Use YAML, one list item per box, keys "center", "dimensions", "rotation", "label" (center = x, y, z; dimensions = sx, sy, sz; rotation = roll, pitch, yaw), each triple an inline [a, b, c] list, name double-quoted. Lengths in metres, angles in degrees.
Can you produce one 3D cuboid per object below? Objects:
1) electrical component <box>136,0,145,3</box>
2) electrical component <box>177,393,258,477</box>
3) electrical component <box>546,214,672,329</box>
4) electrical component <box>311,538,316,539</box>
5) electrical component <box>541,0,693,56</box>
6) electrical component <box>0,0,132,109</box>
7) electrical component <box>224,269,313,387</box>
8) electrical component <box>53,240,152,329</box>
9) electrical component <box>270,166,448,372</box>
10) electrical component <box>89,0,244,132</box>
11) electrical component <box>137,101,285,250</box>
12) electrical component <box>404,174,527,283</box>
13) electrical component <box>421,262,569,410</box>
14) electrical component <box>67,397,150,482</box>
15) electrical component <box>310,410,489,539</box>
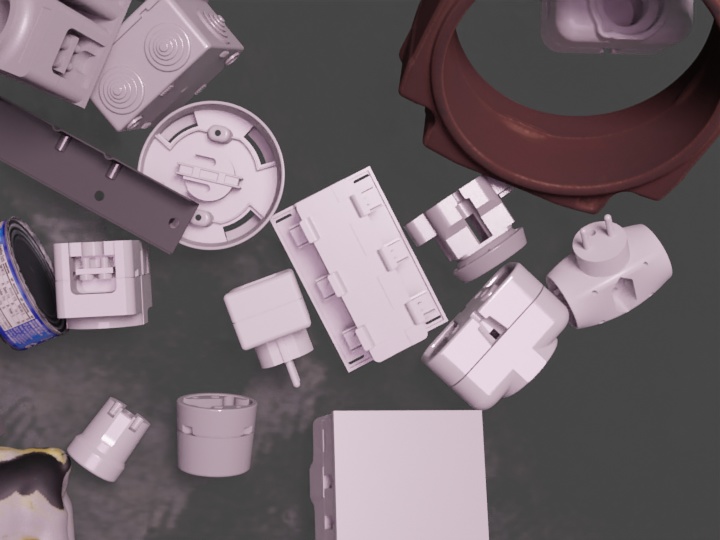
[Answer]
- center: [-0.139, -0.228, 0.723]
  dimensions: [0.099, 0.064, 0.099]
  rotation: [0, 91, -3]
  label: "electrical component"
- center: [-0.100, 0.113, 0.741]
  dimensions: [0.055, 0.055, 0.047]
  rotation: [3, 95, -4]
  label: "electrical component"
- center: [0.170, -0.007, 0.747]
  dimensions: [0.077, 0.043, 0.079]
  rotation: [-29, 135, -2]
  label: "electrical component"
- center: [-0.033, 0.244, 0.754]
  dimensions: [0.079, 0.043, 0.077]
  rotation: [-43, 94, -2]
  label: "electrical component"
- center: [0.179, -0.181, 0.747]
  dimensions: [0.095, 0.059, 0.053]
  rotation: [1, 92, -4]
  label: "electrical component"
- center: [-0.235, -0.185, 0.675]
  dimensions: [0.186, 0.060, 0.105]
  rotation: [23, 90, 29]
  label: "electrical component"
- center: [-0.055, 0.043, 0.727]
  dimensions: [0.047, 0.083, 0.075]
  rotation: [-20, 93, -3]
  label: "electrical component"
- center: [-0.169, 0.009, 0.715]
  dimensions: [0.050, 0.089, 0.055]
  rotation: [-3, 92, -4]
  label: "electrical component"
- center: [0.000, 0.000, 0.739]
  dimensions: [0.079, 0.063, 0.121]
  rotation: [-27, 93, -2]
  label: "electrical component"
- center: [-0.130, -0.136, 0.705]
  dimensions: [0.100, 0.099, 0.048]
  rotation: [-39, 92, 14]
  label: "electrical component"
- center: [-0.100, -0.063, 0.730]
  dimensions: [0.099, 0.064, 0.099]
  rotation: [0, 92, -3]
  label: "electrical component"
- center: [0.079, -0.028, 0.747]
  dimensions: [0.078, 0.058, 0.057]
  rotation: [-34, 90, -2]
  label: "electrical component"
- center: [0.097, 0.049, 0.751]
  dimensions: [0.059, 0.054, 0.095]
  rotation: [43, 89, -4]
  label: "electrical component"
- center: [-0.173, 0.117, 0.744]
  dimensions: [0.040, 0.040, 0.046]
  rotation: [36, 83, -4]
  label: "electrical component"
- center: [0.026, 0.190, 0.721]
  dimensions: [0.105, 0.060, 0.186]
  rotation: [2, 77, -18]
  label: "electrical component"
